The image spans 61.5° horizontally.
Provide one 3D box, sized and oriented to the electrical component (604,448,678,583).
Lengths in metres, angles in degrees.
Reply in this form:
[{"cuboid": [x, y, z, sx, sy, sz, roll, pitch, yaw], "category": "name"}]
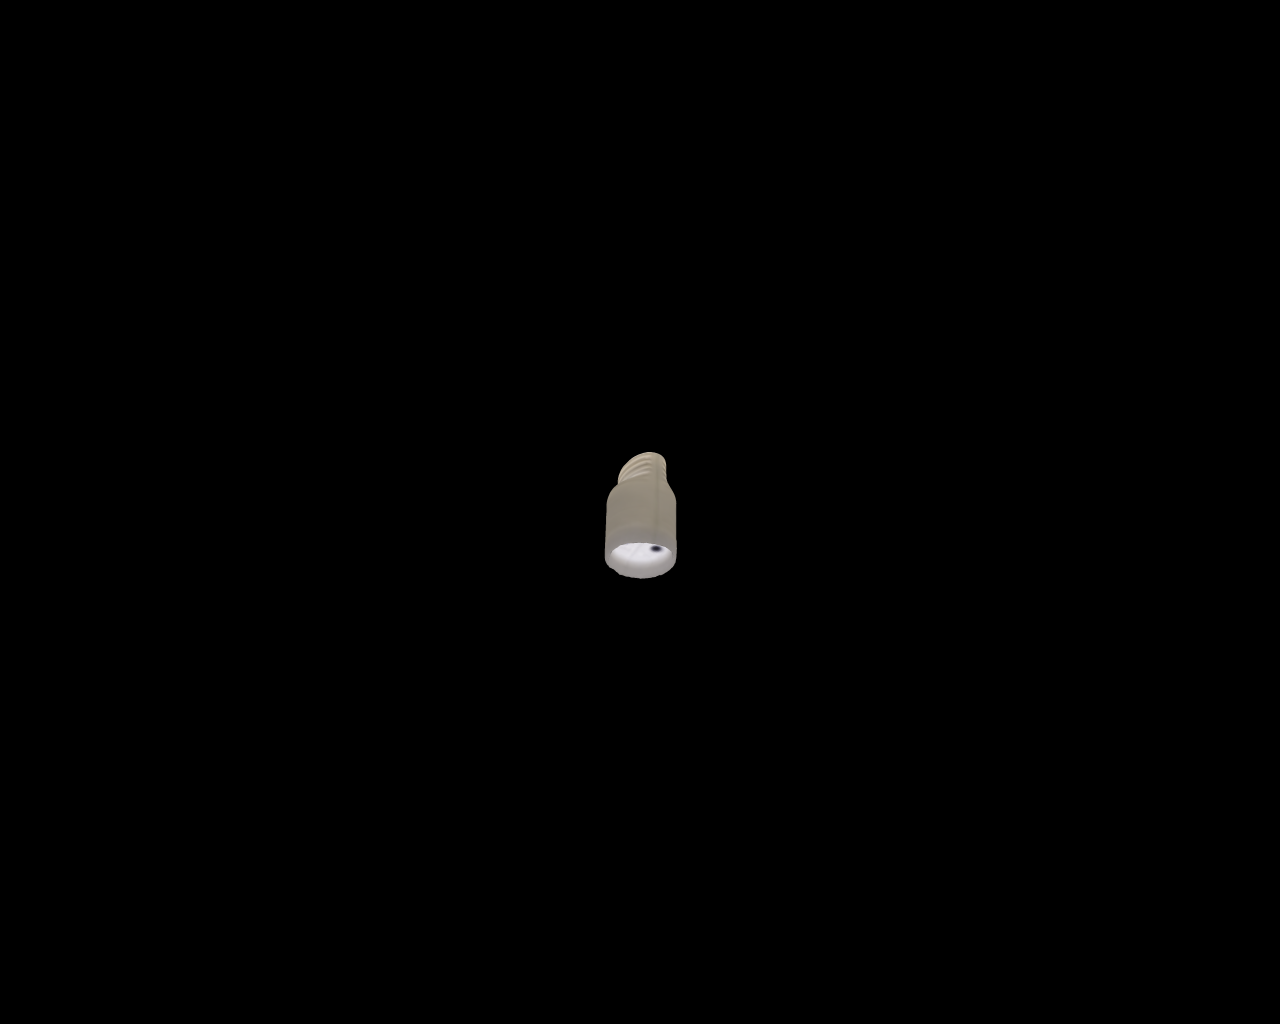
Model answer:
[{"cuboid": [0.001, -0.003, 0.650, 0.043, 0.081, 0.043, 0, -37, 0], "category": "electrical component"}]
